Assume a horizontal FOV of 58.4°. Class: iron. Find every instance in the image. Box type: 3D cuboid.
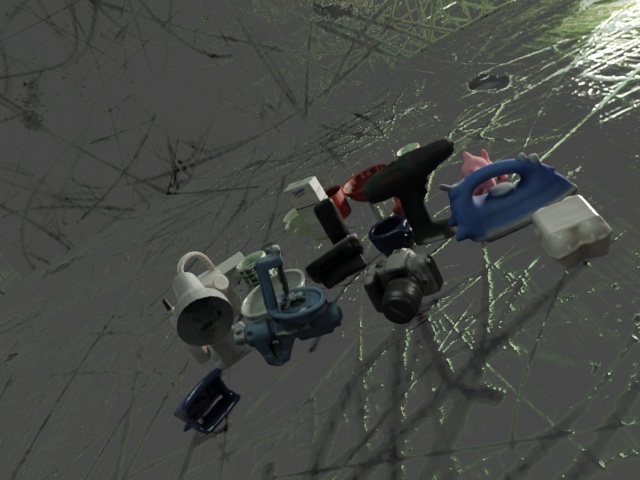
[{"bbox_3d":[0.369,-0.101,1.146,0.258,0.142,0.118,-26,22,11],"label":"iron"}]

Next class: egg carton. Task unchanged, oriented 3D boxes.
[{"bbox_3d":[0.427,-0.017,0.982,0.107,0.069,0.150,-25,22,14],"label":"egg carton"}]

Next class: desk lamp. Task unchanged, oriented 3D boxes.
[{"bbox_3d":[-0.238,0.174,1.230,0.118,0.214,0.202,-35,22,-10],"label":"desk lamp"}]

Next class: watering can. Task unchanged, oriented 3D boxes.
[{"bbox_3d":[-0.280,0.114,1.443,0.172,0.194,0.101,-16,26,33],"label":"watering can"}]

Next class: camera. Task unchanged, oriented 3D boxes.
[{"bbox_3d":[0.142,0.089,1.078,0.142,0.101,0.137,-17,25,31],"label":"camera"}]

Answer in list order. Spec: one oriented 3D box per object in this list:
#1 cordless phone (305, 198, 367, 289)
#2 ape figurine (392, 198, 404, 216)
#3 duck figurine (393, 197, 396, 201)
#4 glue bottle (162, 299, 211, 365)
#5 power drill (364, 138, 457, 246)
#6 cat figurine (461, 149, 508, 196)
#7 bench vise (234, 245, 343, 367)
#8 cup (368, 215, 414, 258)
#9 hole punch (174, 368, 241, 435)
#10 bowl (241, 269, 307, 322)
[{"bbox_3d":[0.012,0.005,1.317,0.148,0.185,0.094,-35,22,-11],"label":"cordless phone"},{"bbox_3d":[0.209,-0.094,1.407,0.077,0.092,0.076,-26,22,12],"label":"ape figurine"},{"bbox_3d":[0.221,-0.152,1.527,0.078,0.086,0.104,-40,23,-22],"label":"duck figurine"},{"bbox_3d":[-0.310,0.203,1.316,0.037,0.173,0.078,-33,22,-6],"label":"glue bottle"},{"bbox_3d":[0.219,-0.098,1.243,0.229,0.209,0.076,-17,26,32],"label":"power drill"},{"bbox_3d":[0.366,-0.160,1.311,0.067,0.118,0.128,-10,29,41],"label":"cat figurine"},{"bbox_3d":[-0.084,0.131,1.116,0.208,0.220,0.121,-36,22,-14],"label":"bench vise"},{"bbox_3d":[0.171,0.007,1.230,0.092,0.095,0.117,-41,24,-25],"label":"cup"},{"bbox_3d":[-0.228,0.305,1.097,0.100,0.091,0.109,-6,32,47],"label":"hole punch"},{"bbox_3d":[-0.091,0.143,1.297,0.167,0.075,0.167,-26,22,12],"label":"bowl"}]
